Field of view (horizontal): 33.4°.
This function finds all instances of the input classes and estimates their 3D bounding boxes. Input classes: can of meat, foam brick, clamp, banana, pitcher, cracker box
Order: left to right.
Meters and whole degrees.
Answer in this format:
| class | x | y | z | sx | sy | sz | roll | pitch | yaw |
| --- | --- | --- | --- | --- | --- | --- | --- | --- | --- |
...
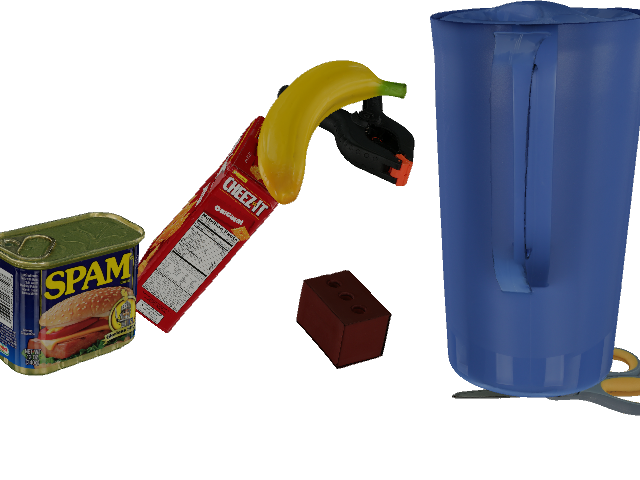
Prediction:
| class | x | y | z | sx | sy | sz | roll | pitch | yaw |
| --- | --- | --- | --- | --- | --- | --- | --- | --- | --- |
| can of meat | -0.171 | 0.035 | 0.723 | 0.058 | 0.084 | 0.101 | 24 | 28 | 37 |
| cracker box | -0.121 | -0.022 | 1.194 | 0.072 | 0.214 | 0.164 | 37 | 24 | -10 |
| banana | -0.004 | -0.093 | 0.806 | 0.070 | 0.037 | 0.197 | 22 | 42 | 20 |
| foam brick | 0.021 | 0.072 | 0.988 | 0.052 | 0.051 | 0.078 | -12 | 37 | -29 |
| clamp | 0.032 | -0.114 | 1.076 | 0.120 | 0.039 | 0.171 | -10 | 40 | -18 |
| pitcher | 0.133 | -0.026 | 0.672 | 0.149 | 0.243 | 0.145 | -9 | 18 | -26 |

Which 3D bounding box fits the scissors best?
| class | x | y | z | sx | sy | sz | roll | pitch | yaw |
| --- | --- | --- | --- | --- | --- | --- | --- | --- | --- |
| scissors | 0.209 | 0.119 | 0.931 | 0.201 | 0.016 | 0.096 | 6 | 28 | -4 |
